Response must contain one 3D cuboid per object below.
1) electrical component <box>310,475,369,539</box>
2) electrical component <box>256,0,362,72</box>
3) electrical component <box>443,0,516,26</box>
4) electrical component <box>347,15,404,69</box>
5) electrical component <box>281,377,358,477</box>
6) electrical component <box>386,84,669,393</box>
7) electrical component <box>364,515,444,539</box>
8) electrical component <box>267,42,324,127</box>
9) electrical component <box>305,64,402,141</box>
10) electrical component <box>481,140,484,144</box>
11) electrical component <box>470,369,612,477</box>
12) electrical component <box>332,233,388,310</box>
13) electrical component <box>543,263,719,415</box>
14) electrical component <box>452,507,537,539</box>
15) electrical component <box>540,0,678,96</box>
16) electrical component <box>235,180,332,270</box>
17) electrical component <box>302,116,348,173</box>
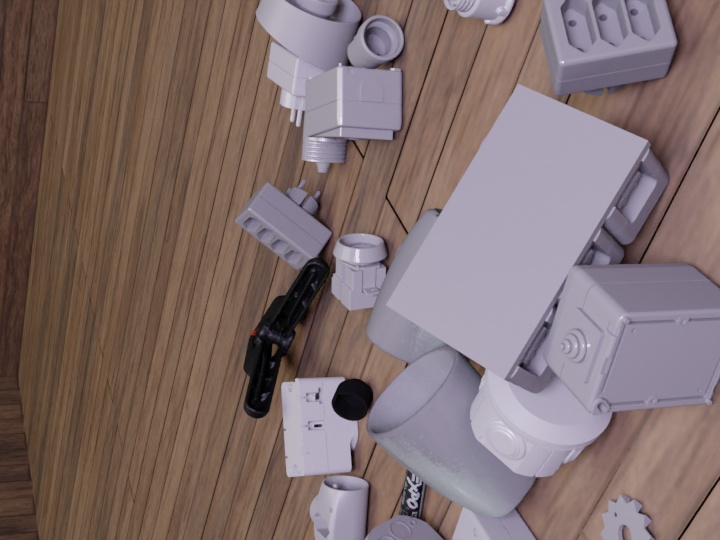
[{"bbox_3d":[-0.023,0.229,1.002,0.079,0.043,0.077,-159,71,-65],"label":"electrical component"},{"bbox_3d":[-0.048,-0.231,1.008,0.064,0.099,0.099,-64,34,32],"label":"electrical component"},{"bbox_3d":[0.077,-0.201,0.764,0.048,0.062,0.048,-179,90,-66],"label":"electrical component"},{"bbox_3d":[0.012,-0.196,0.939,0.046,0.040,0.040,162,107,-70],"label":"electrical component"},{"bbox_3d":[-0.038,0.149,1.022,0.050,0.056,0.089,153,115,-63],"label":"electrical component"},{"bbox_3d":[0.099,-0.016,0.623,0.089,0.062,0.150,32,91,33],"label":"electrical component"},{"bbox_3d":[0.033,0.236,0.837,0.051,0.080,0.080,-67,33,31],"label":"electrical component"},{"bbox_3d":[-0.060,-0.184,1.089,0.083,0.047,0.075,-135,51,-58],"label":"electrical component"},{"bbox_3d":[-0.009,-0.143,0.957,0.096,0.062,0.061,179,91,-66],"label":"electrical component"},{"bbox_3d":[0.100,-0.076,0.740,0.078,0.040,0.040,142,125,-61],"label":"electrical component"},{"bbox_3d":[0.111,0.084,0.666,0.051,0.080,0.080,111,149,-48],"label":"electrical component"},{"bbox_3d":[0.000,0.000,0.955,0.066,0.048,0.055,-138,45,-59],"label":"electrical component"},{"bbox_3d":[0.143,0.033,0.573,0.061,0.096,0.061,-125,40,-52],"label":"electrical component"},{"bbox_3d":[0.072,0.209,0.753,0.047,0.076,0.083,-124,42,-52],"label":"electrical component"},{"bbox_3d":[0.142,-0.127,0.628,0.076,0.066,0.047,72,-171,-71],"label":"electrical component"},{"bbox_3d":[-0.067,-0.057,1.082,0.075,0.083,0.047,-57,12,-25],"label":"electrical component"},{"bbox_3d":[-0.033,-0.134,1.031,0.043,0.043,0.081,-155,68,-64],"label":"electrical component"}]
